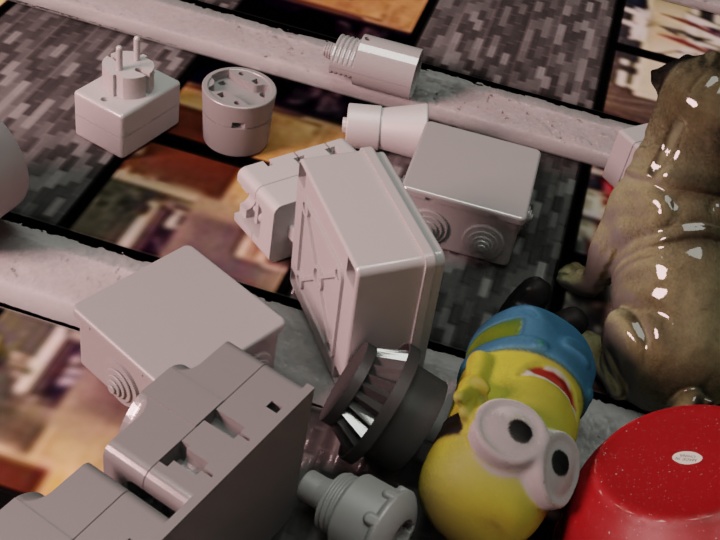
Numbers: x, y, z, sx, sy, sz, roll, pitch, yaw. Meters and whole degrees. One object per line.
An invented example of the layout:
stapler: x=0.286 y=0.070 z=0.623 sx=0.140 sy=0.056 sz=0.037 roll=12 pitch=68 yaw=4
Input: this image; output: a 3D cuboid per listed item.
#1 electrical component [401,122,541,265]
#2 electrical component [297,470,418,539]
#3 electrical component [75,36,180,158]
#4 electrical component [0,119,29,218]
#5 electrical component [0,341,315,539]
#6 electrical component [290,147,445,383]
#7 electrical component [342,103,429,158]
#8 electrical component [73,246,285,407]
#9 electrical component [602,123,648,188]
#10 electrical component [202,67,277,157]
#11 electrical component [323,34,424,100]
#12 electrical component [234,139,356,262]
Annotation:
electrical component: x=0.078 y=-0.055 z=0.779 sx=0.100 sy=0.048 sz=0.099 roll=16 pitch=42 yaw=5
electrical component: x=-0.004 y=0.127 z=0.566 sx=0.062 sy=0.048 sz=0.048 roll=24 pitch=43 yaw=27
electrical component: x=-0.171 y=-0.135 z=0.793 sx=0.047 sy=0.076 sz=0.066 roll=28 pitch=44 yaw=19
electrical component: x=-0.271 y=-0.063 z=0.672 sx=0.108 sy=0.108 sz=0.060 roll=22 pitch=49 yaw=12
electrical component: x=-0.105 y=0.127 z=0.496 sx=0.060 sy=0.105 sz=0.186 roll=29 pitch=45 yaw=19
electrical component: x=0.000 y=0.000 z=0.657 sx=0.056 sy=0.108 sz=0.108 roll=-10 pitch=46 yaw=-18
electrical component: x=0.019 y=-0.109 z=0.833 sx=0.065 sy=0.044 sz=0.044 roll=5 pitch=42 yaw=1
electrical component: x=-0.106 y=0.042 z=0.632 sx=0.100 sy=0.048 sz=0.100 roll=36 pitch=47 yaw=26
electrical component: x=0.243 y=-0.075 z=0.838 sx=0.066 sy=0.047 sz=0.076 roll=-16 pitch=48 yaw=-27
electrical component: x=-0.093 y=-0.118 z=0.813 sx=0.055 sy=0.047 sz=0.055 roll=6 pitch=42 yaw=-6
electrical component: x=0.009 y=-0.173 z=0.899 sx=0.081 sy=0.043 sz=0.043 roll=16 pitch=42 yaw=6
electrical component: x=-0.033 y=-0.047 z=0.745 sx=0.089 sy=0.050 sz=0.055 roll=-20 pitch=50 yaw=-30
